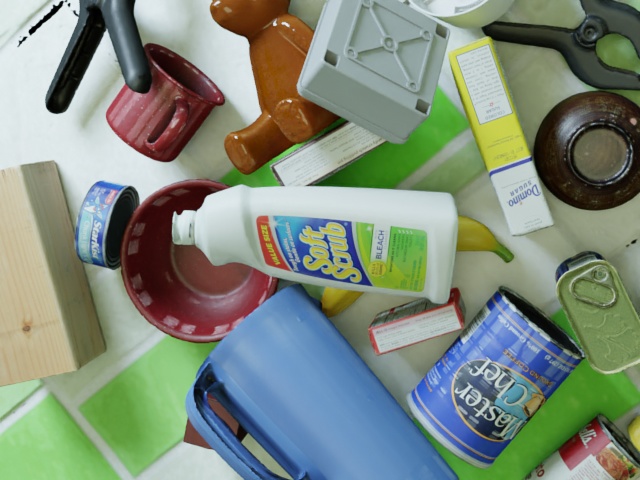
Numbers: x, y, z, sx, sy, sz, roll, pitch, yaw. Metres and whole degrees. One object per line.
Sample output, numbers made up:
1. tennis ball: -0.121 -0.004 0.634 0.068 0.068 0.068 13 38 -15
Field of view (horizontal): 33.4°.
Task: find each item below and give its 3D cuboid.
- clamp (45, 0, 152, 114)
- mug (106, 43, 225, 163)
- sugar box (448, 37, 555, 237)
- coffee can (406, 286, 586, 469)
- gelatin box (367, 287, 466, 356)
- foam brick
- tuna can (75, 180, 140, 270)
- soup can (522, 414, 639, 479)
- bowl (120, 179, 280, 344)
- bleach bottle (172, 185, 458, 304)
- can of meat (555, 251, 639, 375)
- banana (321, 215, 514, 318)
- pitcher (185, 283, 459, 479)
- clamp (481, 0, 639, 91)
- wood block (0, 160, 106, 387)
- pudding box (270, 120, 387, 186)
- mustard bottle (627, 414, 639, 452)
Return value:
1. clamp: -0.197 -0.222 1.011 0.165 0.036 0.210 7 86 47
2. mug: -0.149 -0.123 1.016 0.093 0.117 0.082 29 110 -31
3. sugar box: 0.164 -0.094 0.974 0.048 0.093 0.176 -17 94 10
4. coffee can: 0.164 0.129 1.001 0.103 0.102 0.140 38 102 2
5. gelatin box: 0.094 0.078 1.021 0.089 0.073 0.030 -20 94 12
6. foam brick: -0.098 0.174 1.065 0.053 0.078 0.051 15 99 7
7. tuna can: -0.209 -0.015 1.053 0.034 0.086 0.086 13 100 9
8. soup can: 0.251 0.224 1.018 0.102 0.068 0.068 -44 89 13
9. bowl: -0.113 0.018 1.056 0.162 0.055 0.162 1 98 9
10. bleach bottle: -0.006 0.001 0.965 0.251 0.068 0.103 2 119 -1
11. can of meat: 0.258 0.063 0.985 0.057 0.084 0.102 -26 93 12
12. banana: 0.083 0.018 1.032 0.198 0.037 0.069 -17 95 12
13. pitcher: 0.003 0.173 0.970 0.149 0.145 0.243 -43 78 2
14. clamp: 0.236 -0.188 0.977 0.171 0.039 0.120 47 119 -1
15. wood block: -0.296 0.031 1.073 0.091 0.090 0.206 -13 96 10
16. pudding box: 0.016 -0.086 1.002 0.113 0.090 0.039 -31 93 13
17. mustard bottle: 0.388 0.151 0.989 0.192 0.058 0.096 -44 89 12
